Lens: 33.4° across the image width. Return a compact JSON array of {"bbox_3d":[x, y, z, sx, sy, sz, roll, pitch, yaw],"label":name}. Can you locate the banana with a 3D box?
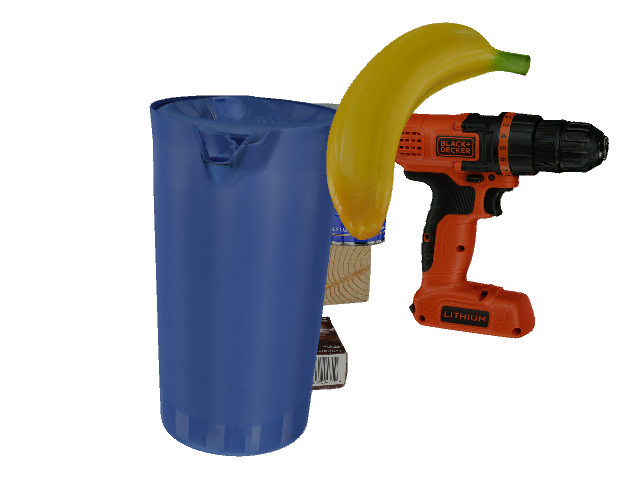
[{"bbox_3d":[0.048,-0.074,0.582,0.070,0.037,0.197,26,48,21],"label":"banana"}]

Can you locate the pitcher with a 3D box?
[{"bbox_3d":[-0.053,0.019,0.760,0.148,0.243,0.145,-8,20,-36],"label":"pitcher"}]

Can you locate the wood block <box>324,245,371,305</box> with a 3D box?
[{"bbox_3d":[-0.001,-0.006,1.376,0.090,0.090,0.206,-4,28,-9],"label":"wood block"}]

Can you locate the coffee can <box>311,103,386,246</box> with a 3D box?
[{"bbox_3d":[0.025,-0.073,1.150,0.103,0.140,0.103,4,11,-1],"label":"coffee can"}]

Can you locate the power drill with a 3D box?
[{"bbox_3d":[0.147,-0.016,0.903,0.185,0.188,0.057,6,14,26],"label":"power drill"}]

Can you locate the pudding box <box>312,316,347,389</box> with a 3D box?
[{"bbox_3d":[-0.038,0.102,0.964,0.113,0.039,0.090,0,18,-10],"label":"pudding box"}]
